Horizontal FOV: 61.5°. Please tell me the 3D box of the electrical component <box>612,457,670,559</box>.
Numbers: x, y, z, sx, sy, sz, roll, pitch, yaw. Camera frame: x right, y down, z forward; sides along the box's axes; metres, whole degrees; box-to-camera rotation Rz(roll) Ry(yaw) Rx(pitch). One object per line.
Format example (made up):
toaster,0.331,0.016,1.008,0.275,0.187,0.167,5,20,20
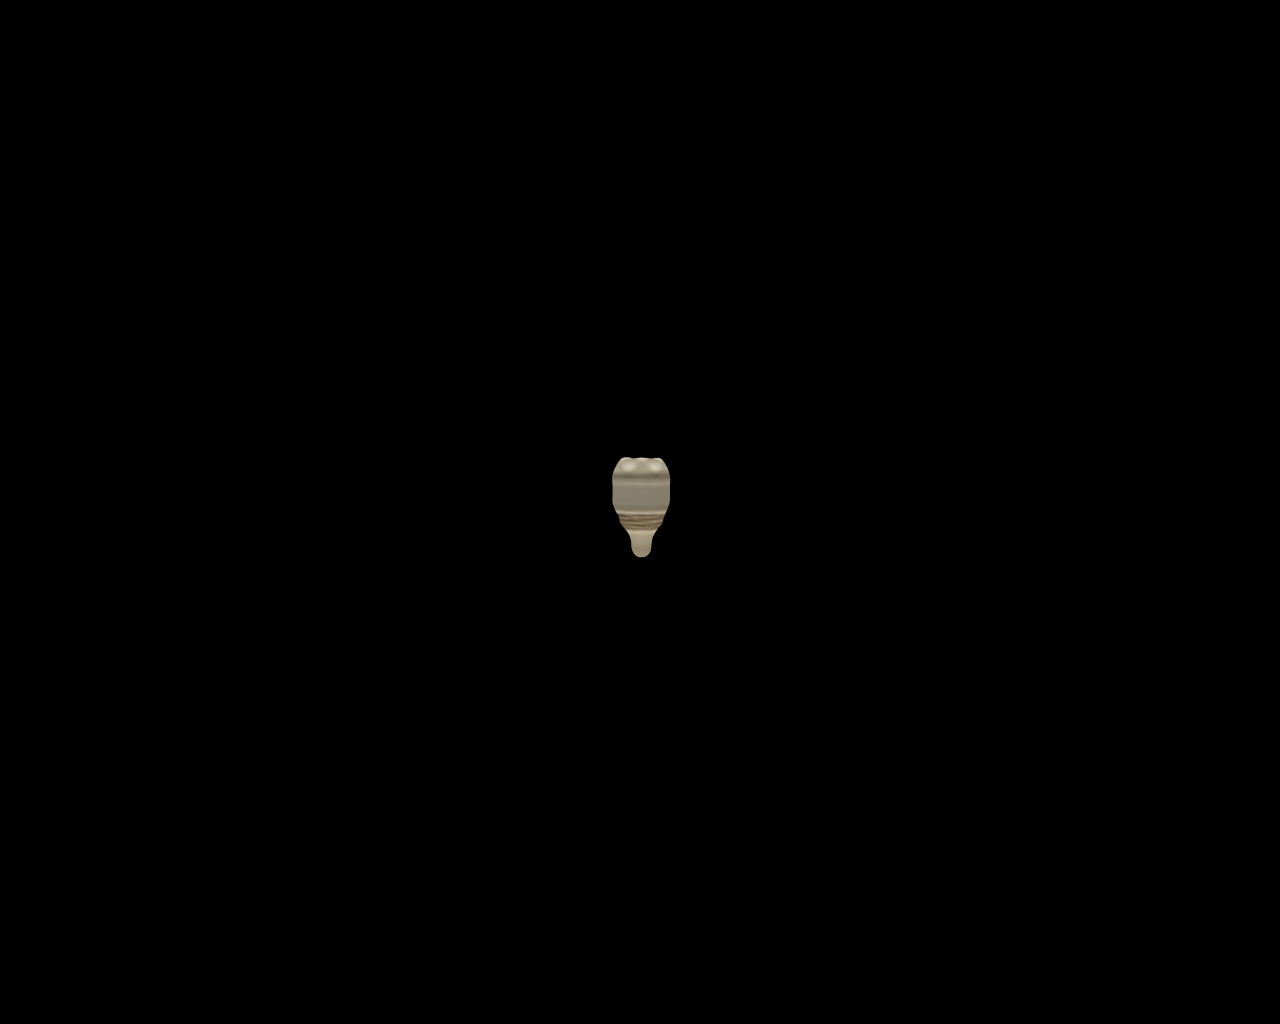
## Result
electrical component,0.001,-0.003,0.650,0.035,0.061,0.035,0,4,0
